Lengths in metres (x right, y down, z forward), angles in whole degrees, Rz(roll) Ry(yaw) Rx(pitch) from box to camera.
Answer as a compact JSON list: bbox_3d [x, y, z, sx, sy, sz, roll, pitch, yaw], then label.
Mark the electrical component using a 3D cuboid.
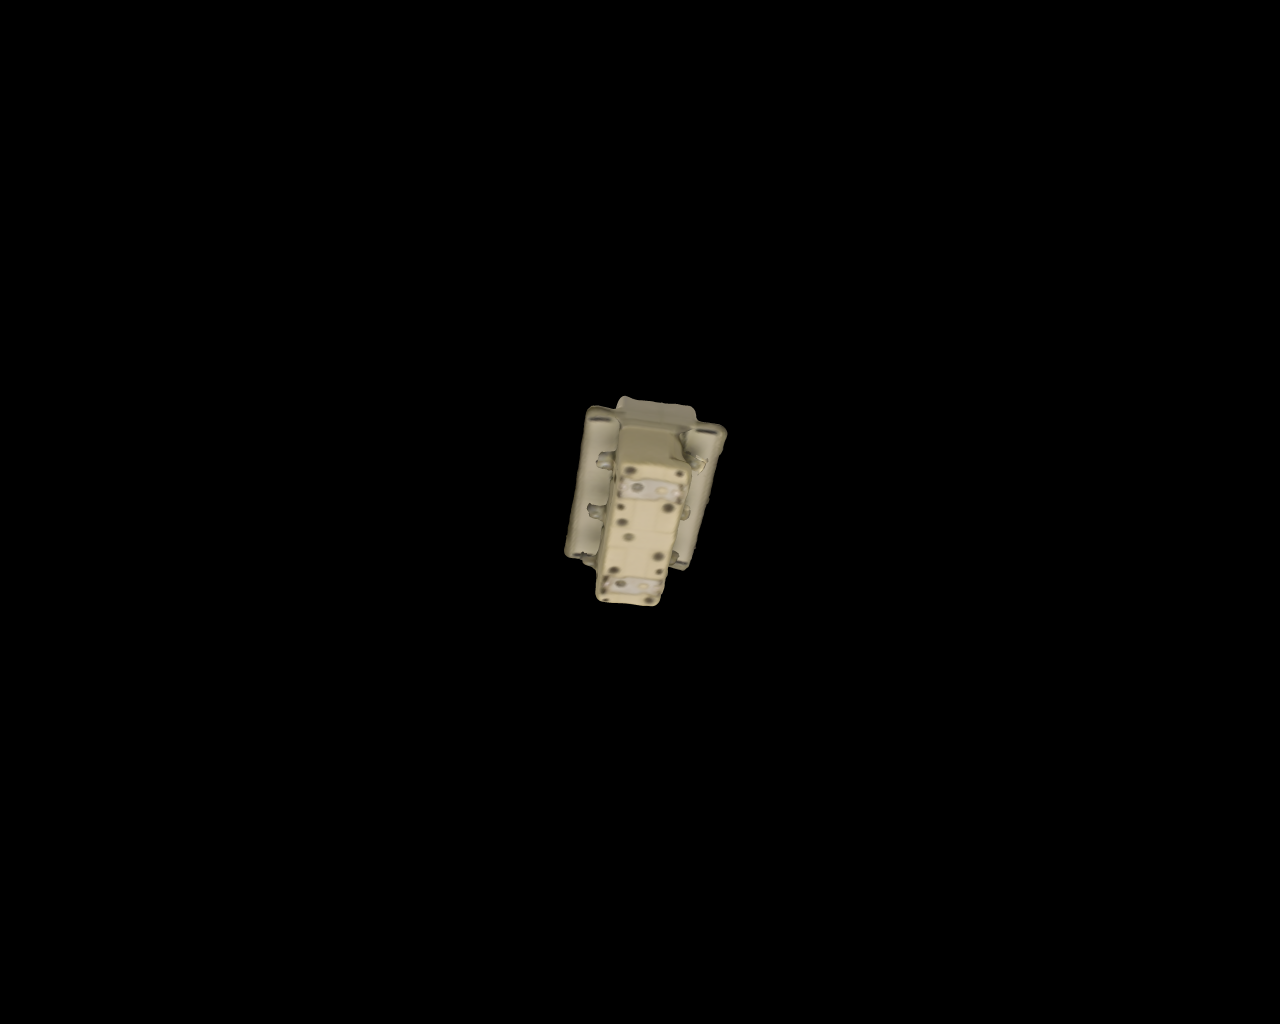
[{"bbox_3d":[0.001,-0.003,0.650,0.079,0.121,0.063,7,43,-7],"label":"electrical component"}]
